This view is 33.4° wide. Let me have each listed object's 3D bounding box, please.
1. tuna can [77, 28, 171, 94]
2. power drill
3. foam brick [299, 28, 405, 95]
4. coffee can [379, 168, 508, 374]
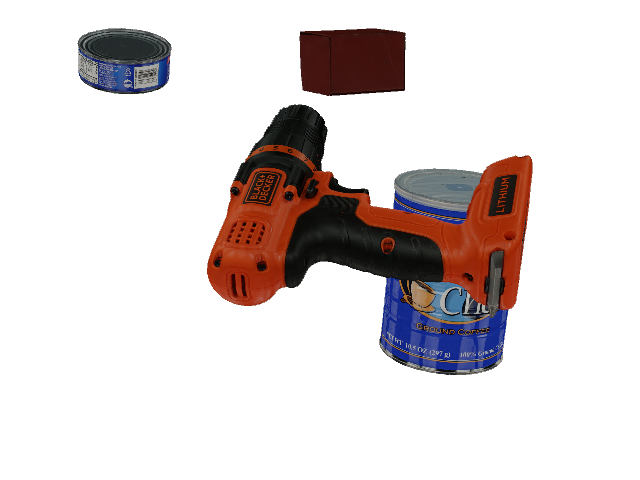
[{"bbox_3d":[-0.183,-0.168,0.996,0.086,0.034,0.086,5,30,-3],"label":"tuna can"},{"bbox_3d":[0.036,-0.023,0.674,0.188,0.057,0.184,4,41,12],"label":"power drill"},{"bbox_3d":[0.028,-0.154,0.918,0.078,0.051,0.053,-8,17,-28],"label":"foam brick"},{"bbox_3d":[0.104,0.023,0.856,0.103,0.140,0.103,4,18,-1],"label":"coffee can"}]
